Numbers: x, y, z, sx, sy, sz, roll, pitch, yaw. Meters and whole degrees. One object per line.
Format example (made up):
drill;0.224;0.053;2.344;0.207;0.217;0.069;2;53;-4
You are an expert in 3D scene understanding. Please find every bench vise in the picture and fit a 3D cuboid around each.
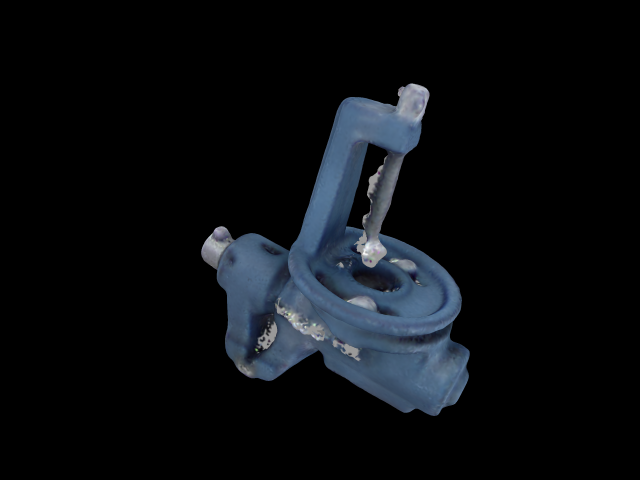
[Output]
bench vise;0.001;0.006;0.389;0.207;0.220;0.121;4;21;10
